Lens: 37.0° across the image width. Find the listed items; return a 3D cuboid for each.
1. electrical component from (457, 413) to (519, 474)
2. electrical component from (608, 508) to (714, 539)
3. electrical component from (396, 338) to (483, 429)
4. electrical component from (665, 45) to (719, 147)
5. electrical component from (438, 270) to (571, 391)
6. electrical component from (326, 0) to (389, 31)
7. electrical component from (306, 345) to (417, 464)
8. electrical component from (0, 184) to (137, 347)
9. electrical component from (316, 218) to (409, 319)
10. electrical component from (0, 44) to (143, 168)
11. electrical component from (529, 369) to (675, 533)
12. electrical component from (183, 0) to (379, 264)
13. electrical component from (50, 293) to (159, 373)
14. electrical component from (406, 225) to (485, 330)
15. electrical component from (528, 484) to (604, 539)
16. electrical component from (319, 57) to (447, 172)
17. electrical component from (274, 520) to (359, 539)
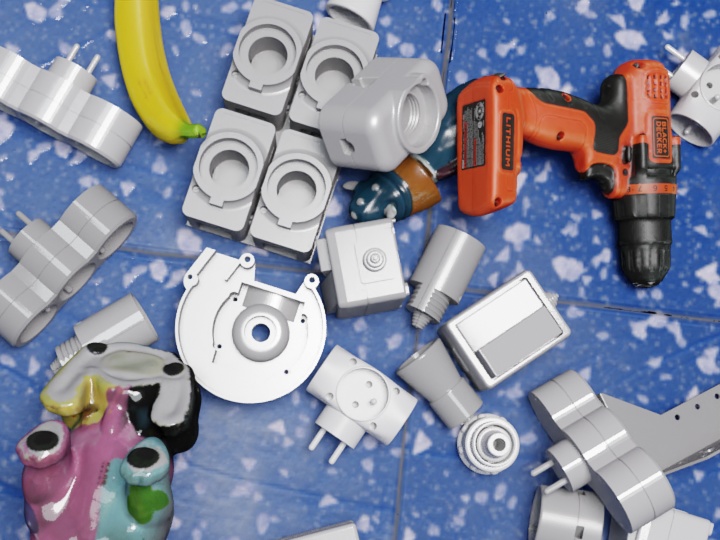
[{"bbox_3d":[0.102,0.134,0.829,0.048,0.062,0.048,0,81,-3],"label":"electrical component"},{"bbox_3d":[0.220,0.227,0.821,0.061,0.061,0.096,17,81,0],"label":"electrical component"},{"bbox_3d":[0.065,0.092,0.845,0.044,0.044,0.065,-39,90,-8],"label":"electrical component"},{"bbox_3d":[0.280,-0.156,0.891,0.079,0.044,0.077,37,82,3],"label":"electrical component"},{"bbox_3d":[0.118,0.044,0.844,0.096,0.061,0.061,-33,84,-7],"label":"electrical component"},{"bbox_3d":[0.003,-0.230,0.889,0.045,0.045,0.055,27,80,1],"label":"electrical component"},{"bbox_3d":[-0.009,0.112,0.836,0.077,0.044,0.079,34,81,3],"label":"electrical component"},{"bbox_3d":[-0.248,-0.015,0.839,0.074,0.052,0.138,41,82,4],"label":"electrical component"},{"bbox_3d":[0.000,0.000,0.827,0.061,0.096,0.061,-10,82,-4],"label":"electrical component"},{"bbox_3d":[-0.236,-0.145,0.860,0.138,0.052,0.073,28,81,1],"label":"electrical component"},{"bbox_3d":[0.165,0.142,0.809,0.074,0.052,0.138,-29,45,-7],"label":"electrical component"},{"bbox_3d":[-0.062,-0.112,0.859,0.105,0.060,0.186,17,81,0],"label":"electrical component"},{"bbox_3d":[-0.202,0.057,0.835,0.081,0.043,0.043,-31,84,-7],"label":"electrical component"},{"bbox_3d":[0.063,0.010,0.856,0.043,0.043,0.081,27,81,1],"label":"electrical component"},{"bbox_3d":[0.158,0.194,0.827,0.047,0.055,0.055,11,81,2],"label":"electrical component"},{"bbox_3d":[0.022,-0.119,0.815,0.059,0.053,0.095,11,45,37],"label":"electrical component"},{"bbox_3d":[-0.038,0.222,0.802,0.083,0.075,0.047,-14,82,-5],"label":"electrical component"}]
